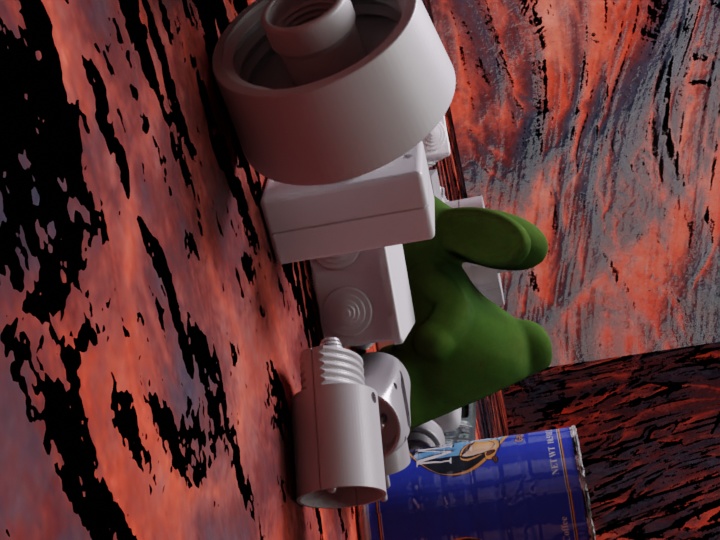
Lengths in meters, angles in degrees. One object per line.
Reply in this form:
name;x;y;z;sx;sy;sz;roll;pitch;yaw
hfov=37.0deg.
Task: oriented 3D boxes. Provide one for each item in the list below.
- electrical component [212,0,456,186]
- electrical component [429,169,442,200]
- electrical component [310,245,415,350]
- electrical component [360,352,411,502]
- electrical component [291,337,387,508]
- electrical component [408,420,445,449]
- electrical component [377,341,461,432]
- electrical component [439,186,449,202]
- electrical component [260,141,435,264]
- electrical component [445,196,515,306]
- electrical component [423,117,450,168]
electrical component;-0.016;-0.097;0.494;0.108;0.108;0.060;-91;162;-45
electrical component;0.048;-0.007;0.945;0.089;0.062;0.150;-53;133;-78
electrical component;0.000;0.000;0.670;0.100;0.048;0.099;-35;115;-81
electrical component;0.009;0.097;0.640;0.077;0.043;0.079;-63;144;-76
electrical component;-0.012;0.072;0.530;0.043;0.043;0.081;64;19;-63
electrical component;0.042;0.138;0.813;0.062;0.043;0.043;-59;139;-75
electrical component;0.053;0.085;0.885;0.053;0.059;0.095;-66;146;-75
electrical component;0.053;-0.027;1.029;0.062;0.061;0.096;42;47;-76
electrical component;-0.009;-0.052;0.551;0.047;0.083;0.075;-83;162;-61
electrical component;0.113;-0.014;0.915;0.138;0.074;0.052;65;17;-58
electrical component;0.044;-0.139;1.010;0.100;0.048;0.099;167;-86;-75
